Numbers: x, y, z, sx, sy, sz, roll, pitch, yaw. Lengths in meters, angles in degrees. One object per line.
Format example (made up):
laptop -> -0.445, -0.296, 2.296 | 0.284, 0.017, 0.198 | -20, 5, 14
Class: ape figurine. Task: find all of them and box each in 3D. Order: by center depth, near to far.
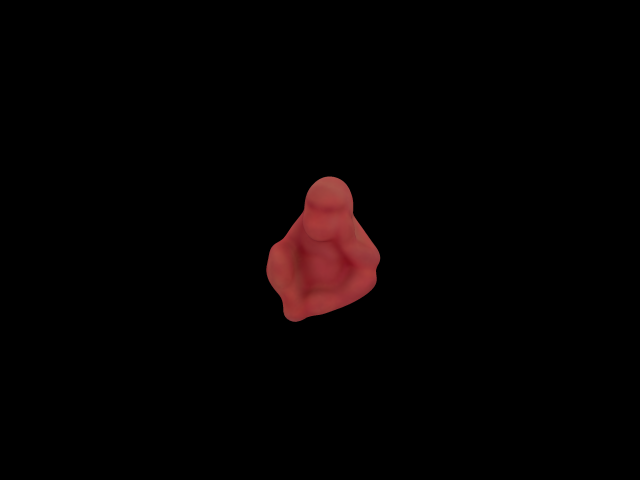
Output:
ape figurine -> 0.004, 0.001, 0.400 | 0.077, 0.092, 0.076 | 6, 23, 15
